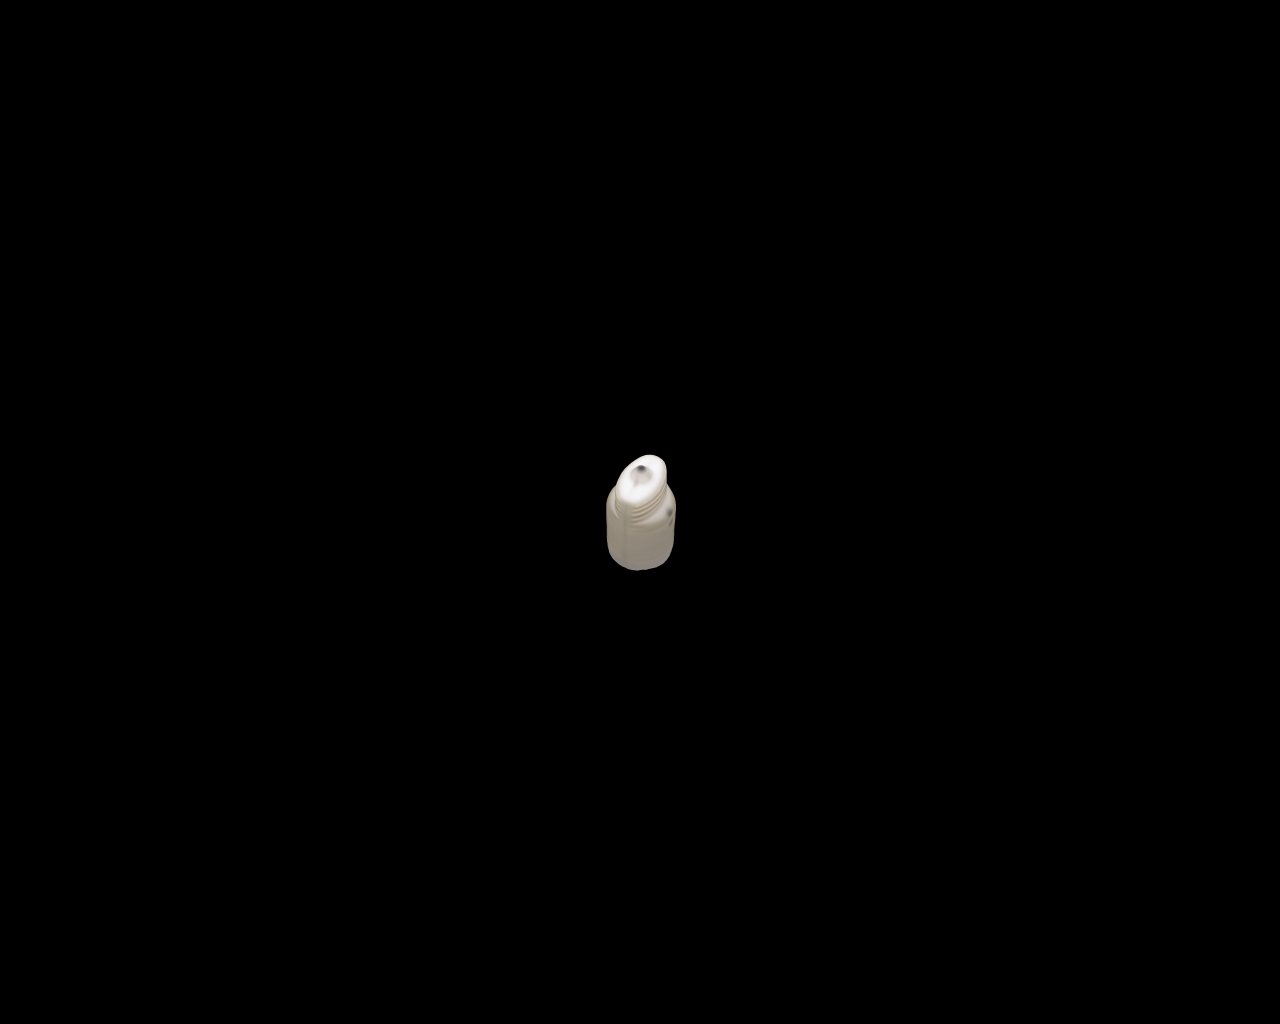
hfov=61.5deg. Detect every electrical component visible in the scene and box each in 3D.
[{"bbox_3d":[0.001,-0.003,0.650,0.043,0.043,0.080,0,-37,0],"label":"electrical component"}]
